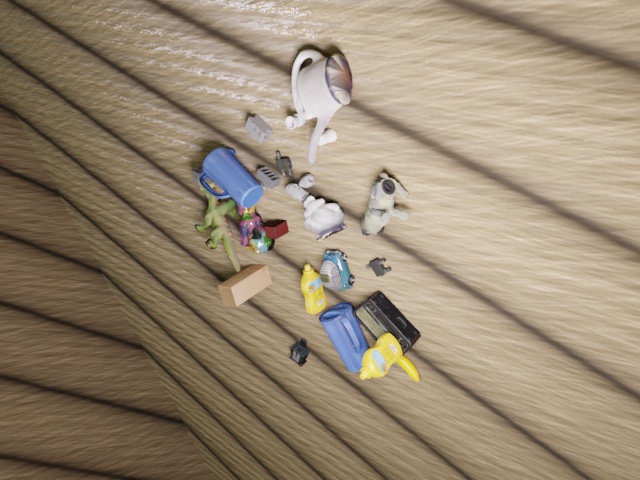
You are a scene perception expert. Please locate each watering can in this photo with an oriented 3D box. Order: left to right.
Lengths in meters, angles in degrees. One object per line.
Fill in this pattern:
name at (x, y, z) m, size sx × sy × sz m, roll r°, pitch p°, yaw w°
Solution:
watering can at (0.006, -0.423, 1.579) m, size 0.223 × 0.104 × 0.348 m, roll -10°, pitch 90°, yaw 45°

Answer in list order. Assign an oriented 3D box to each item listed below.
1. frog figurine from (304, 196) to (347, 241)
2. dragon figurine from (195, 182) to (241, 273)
frog figurine at (0.005, -0.090, 1.780) m, size 0.136 × 0.123 × 0.160 m, roll -30°, pitch 81°, yaw 14°
dragon figurine at (-0.396, -0.078, 2.171) m, size 0.412 × 0.124 × 0.238 m, roll 53°, pitch 129°, yaw 5°
